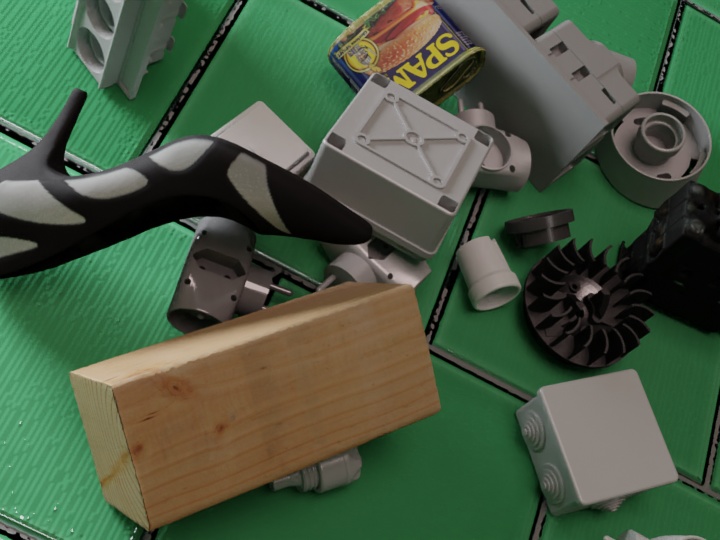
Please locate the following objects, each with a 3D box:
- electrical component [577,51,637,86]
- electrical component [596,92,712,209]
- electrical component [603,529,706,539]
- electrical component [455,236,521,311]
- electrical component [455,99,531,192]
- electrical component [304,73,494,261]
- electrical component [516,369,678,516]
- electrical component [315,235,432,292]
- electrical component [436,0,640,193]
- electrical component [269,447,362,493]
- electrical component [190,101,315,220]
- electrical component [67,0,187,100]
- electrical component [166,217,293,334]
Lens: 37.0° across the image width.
[{"bbox_3d":[0.201,-0.166,0.957,0.077,0.043,0.079,16,60,-14],"label":"electrical component"},{"bbox_3d":[0.259,-0.106,0.952,0.099,0.064,0.099,2,66,-5],"label":"electrical component"},{"bbox_3d":[0.198,0.206,0.745,0.079,0.077,0.043,29,57,-5],"label":"electrical component"},{"bbox_3d":[0.098,0.002,0.834,0.040,0.040,0.046,-9,62,-25],"label":"electrical component"},{"bbox_3d":[0.095,-0.106,0.883,0.077,0.044,0.079,5,64,-19],"label":"electrical component"},{"bbox_3d":[0.029,-0.077,0.790,0.109,0.056,0.108,30,44,1],"label":"electrical component"},{"bbox_3d":[0.172,0.128,0.792,0.100,0.048,0.099,-8,68,-25],"label":"electrical component"},{"bbox_3d":[0.000,0.000,0.793,0.077,0.043,0.079,45,57,4],"label":"electrical component"},{"bbox_3d":[0.133,-0.173,0.897,0.060,0.105,0.186,-35,81,-32],"label":"electrical component"},{"bbox_3d":[-0.032,0.133,0.718,0.061,0.035,0.035,-14,70,-25],"label":"electrical component"},{"bbox_3d":[-0.088,-0.069,0.783,0.062,0.061,0.096,44,57,4],"label":"electrical component"},{"bbox_3d":[-0.165,-0.193,0.780,0.063,0.121,0.078,-32,79,-34],"label":"electrical component"},{"bbox_3d":[-0.086,0.011,0.752,0.079,0.043,0.077,21,59,-11],"label":"electrical component"}]
